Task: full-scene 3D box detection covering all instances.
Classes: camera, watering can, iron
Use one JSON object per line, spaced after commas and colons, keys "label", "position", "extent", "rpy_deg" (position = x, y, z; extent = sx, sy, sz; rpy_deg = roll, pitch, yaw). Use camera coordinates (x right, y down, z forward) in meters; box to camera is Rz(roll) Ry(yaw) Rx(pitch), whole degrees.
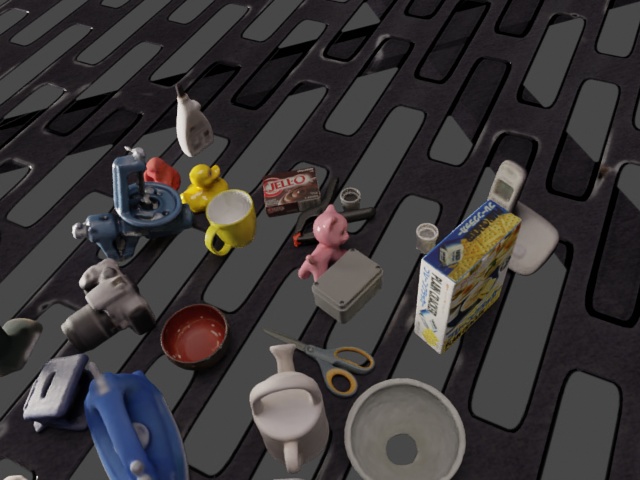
{"label": "camera", "position": [-0.378, 0.116, 0.984], "extent": [0.137, 0.101, 0.142], "rpy_deg": [-37, 58, -21]}
{"label": "watering can", "position": [-0.047, 0.231, 0.805], "extent": [0.101, 0.194, 0.172], "rpy_deg": [-25, 54, -14]}
{"label": "iron", "position": [-0.262, 0.290, 0.811], "extent": [0.119, 0.142, 0.257], "rpy_deg": [-29, 55, -17]}

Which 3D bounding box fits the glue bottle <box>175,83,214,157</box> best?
{"label": "glue bottle", "position": [-0.278, -0.262, 1.223], "extent": [0.037, 0.173, 0.078], "rpy_deg": [34, 62, 28]}

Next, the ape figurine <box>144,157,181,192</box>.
{"label": "ape figurine", "position": [-0.329, -0.133, 1.179], "extent": [0.076, 0.092, 0.077], "rpy_deg": [-27, 55, -15]}

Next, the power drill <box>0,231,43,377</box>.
{"label": "power drill", "position": [-0.541, 0.119, 0.927], "extent": [0.075, 0.209, 0.229], "rpy_deg": [4, 53, 9]}

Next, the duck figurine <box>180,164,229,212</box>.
{"label": "duck figurine", "position": [-0.240, -0.112, 1.158], "extent": [0.105, 0.086, 0.077], "rpy_deg": [-33, 56, -19]}

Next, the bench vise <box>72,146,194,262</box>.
{"label": "bench vise", "position": [-0.347, -0.058, 1.040], "extent": [0.208, 0.220, 0.121], "rpy_deg": [-37, 58, -21]}

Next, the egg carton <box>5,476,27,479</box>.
{"label": "egg carton", "position": [-0.443, 0.407, 0.782], "extent": [0.107, 0.069, 0.150], "rpy_deg": [27, 59, 23]}

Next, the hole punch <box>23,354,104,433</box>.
{"label": "hole punch", "position": [-0.408, 0.238, 0.897], "extent": [0.101, 0.091, 0.108], "rpy_deg": [3, 52, 7]}

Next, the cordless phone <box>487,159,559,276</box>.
{"label": "cordless phone", "position": [0.343, -0.040, 0.985], "extent": [0.094, 0.185, 0.147], "rpy_deg": [-38, 58, -22]}

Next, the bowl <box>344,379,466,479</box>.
{"label": "bowl", "position": [0.120, 0.289, 0.820], "extent": [0.167, 0.075, 0.167], "rpy_deg": [-2, 52, 3]}

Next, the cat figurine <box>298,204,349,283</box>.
{"label": "cat figurine", "position": [0.009, 0.004, 1.025], "extent": [0.067, 0.118, 0.128], "rpy_deg": [22, 57, 21]}
